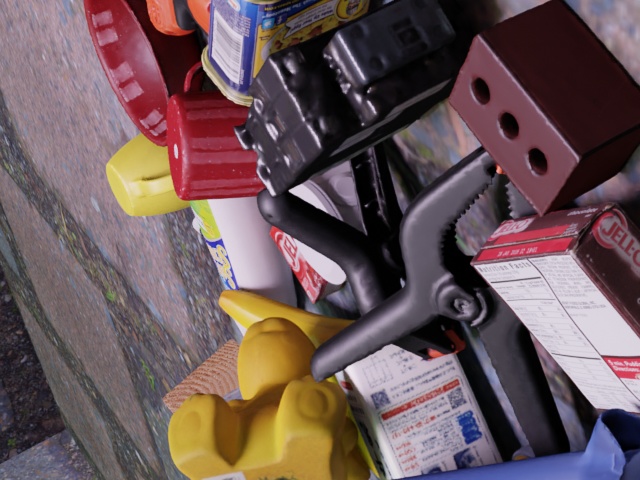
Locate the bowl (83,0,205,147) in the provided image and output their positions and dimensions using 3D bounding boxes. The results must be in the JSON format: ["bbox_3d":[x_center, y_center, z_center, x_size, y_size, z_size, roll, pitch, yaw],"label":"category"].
[{"bbox_3d":[-0.148,-0.166,0.946,0.162,0.055,0.162,48,154,33],"label":"bowl"}]

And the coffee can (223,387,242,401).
[{"bbox_3d":[-0.029,0.188,0.900,0.140,0.102,0.103,62,159,-2],"label":"coffee can"}]

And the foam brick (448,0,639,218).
[{"bbox_3d":[0.106,-0.062,0.495,0.078,0.051,0.053,55,157,20],"label":"foam brick"}]

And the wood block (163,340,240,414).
[{"bbox_3d":[-0.050,0.208,1.037,0.090,0.090,0.206,29,155,55],"label":"wood block"}]

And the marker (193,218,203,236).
[{"bbox_3d":[-0.091,0.010,1.069,0.121,0.020,0.020,41,150,43],"label":"marker"}]

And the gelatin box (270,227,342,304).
[{"bbox_3d":[-0.006,0.001,0.849,0.073,0.030,0.089,58,157,15],"label":"gelatin box"}]

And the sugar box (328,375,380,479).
[{"bbox_3d":[0.037,0.141,0.895,0.176,0.048,0.093,29,140,53],"label":"sugar box"}]

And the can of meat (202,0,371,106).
[{"bbox_3d":[-0.016,-0.137,0.621,0.057,0.102,0.084,52,154,24],"label":"can of meat"}]

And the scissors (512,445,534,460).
[{"bbox_3d":[0.176,0.168,0.650,0.096,0.016,0.202,62,158,2],"label":"scissors"}]

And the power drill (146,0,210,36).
[{"bbox_3d":[-0.078,-0.200,0.753,0.188,0.057,0.184,48,155,39],"label":"power drill"}]

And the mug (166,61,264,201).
[{"bbox_3d":[-0.072,-0.084,0.807,0.093,0.081,0.117,141,122,-72],"label":"mug"}]

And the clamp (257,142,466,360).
[{"bbox_3d":[0.031,0.009,0.674,0.039,0.120,0.171,-24,97,52],"label":"clamp"}]

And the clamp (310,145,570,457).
[{"bbox_3d":[0.075,0.030,0.605,0.165,0.036,0.210,14,123,17],"label":"clamp"}]

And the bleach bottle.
[{"bbox_3d":[-0.060,0.022,0.957,0.103,0.068,0.251,37,149,54],"label":"bleach bottle"}]

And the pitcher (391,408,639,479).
[{"bbox_3d":[0.106,0.193,0.580,0.144,0.149,0.243,35,148,-26],"label":"pitcher"}]

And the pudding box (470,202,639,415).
[{"bbox_3d":[0.138,0.036,0.516,0.113,0.039,0.090,50,161,-12],"label":"pudding box"}]

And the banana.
[{"bbox_3d":[-0.003,0.071,0.870,0.198,0.037,0.069,3,134,47],"label":"banana"}]
